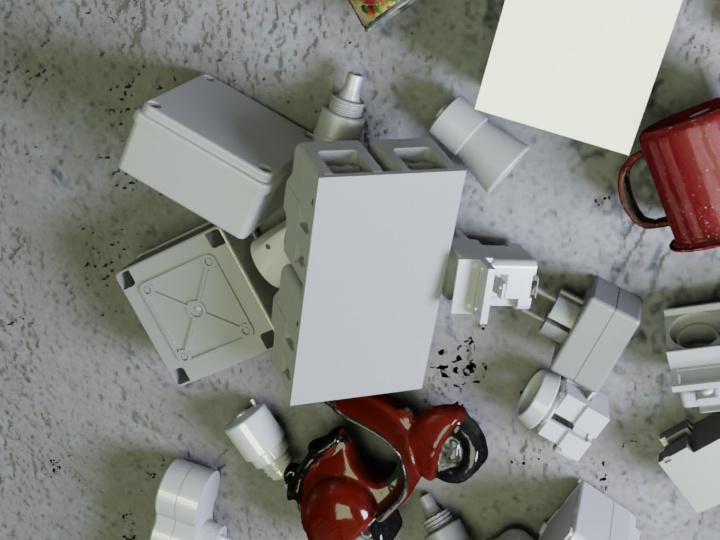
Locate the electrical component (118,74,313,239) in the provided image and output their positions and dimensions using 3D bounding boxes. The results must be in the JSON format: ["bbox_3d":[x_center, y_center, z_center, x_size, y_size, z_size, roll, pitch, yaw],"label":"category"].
[{"bbox_3d":[-0.101,-0.085,0.786,0.109,0.108,0.056,30,118,5],"label":"electrical component"}]

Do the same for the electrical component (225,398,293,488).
[{"bbox_3d":[-0.079,0.148,0.901,0.040,0.040,0.078,-31,98,24],"label":"electrical component"}]

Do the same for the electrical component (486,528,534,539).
[{"bbox_3d":[0.110,0.258,0.872,0.054,0.059,0.095,44,115,-1],"label":"electrical component"}]

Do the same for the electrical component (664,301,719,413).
[{"bbox_3d":[0.279,0.056,0.744,0.121,0.078,0.063,-9,128,20],"label":"electrical component"}]

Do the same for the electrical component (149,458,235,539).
[{"bbox_3d":[-0.141,0.237,0.945,0.074,0.052,0.138,16,113,11],"label":"electrical component"}]

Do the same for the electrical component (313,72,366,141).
[{"bbox_3d":[-0.012,-0.115,0.789,0.035,0.035,0.061,21,111,9],"label":"electrical component"}]

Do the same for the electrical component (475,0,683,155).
[{"bbox_3d":[0.155,-0.183,0.698,0.105,0.060,0.186,19,114,10],"label":"electrical component"}]

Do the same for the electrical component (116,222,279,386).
[{"bbox_3d":[-0.119,0.022,0.859,0.109,0.056,0.108,-23,101,23],"label":"electrical component"}]

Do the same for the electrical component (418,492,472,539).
[{"bbox_3d":[0.067,0.213,0.884,0.035,0.035,0.061,-35,76,25],"label":"electrical component"}]

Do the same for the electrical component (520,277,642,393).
[{"bbox_3d":[0.156,0.038,0.785,0.077,0.047,0.065,28,115,6],"label":"electrical component"}]

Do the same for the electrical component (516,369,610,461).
[{"bbox_3d":[0.152,0.106,0.813,0.055,0.048,0.066,29,115,-3],"label":"electrical component"}]

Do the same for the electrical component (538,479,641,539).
[{"bbox_3d":[0.172,0.218,0.818,0.061,0.096,0.061,34,115,3],"label":"electrical component"}]

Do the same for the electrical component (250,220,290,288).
[{"bbox_3d":[-0.030,-0.010,0.827,0.077,0.043,0.079,-31,107,21],"label":"electrical component"}]

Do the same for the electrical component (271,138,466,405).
[{"bbox_3d":[0.000,0.000,0.774,0.105,0.060,0.186,-5,124,-21],"label":"electrical component"}]

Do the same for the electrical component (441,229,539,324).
[{"bbox_3d":[0.092,0.004,0.779,0.064,0.081,0.042,0,112,-13],"label":"electrical component"}]

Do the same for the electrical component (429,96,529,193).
[{"bbox_3d":[0.082,-0.092,0.765,0.065,0.044,0.044,42,115,5],"label":"electrical component"}]
